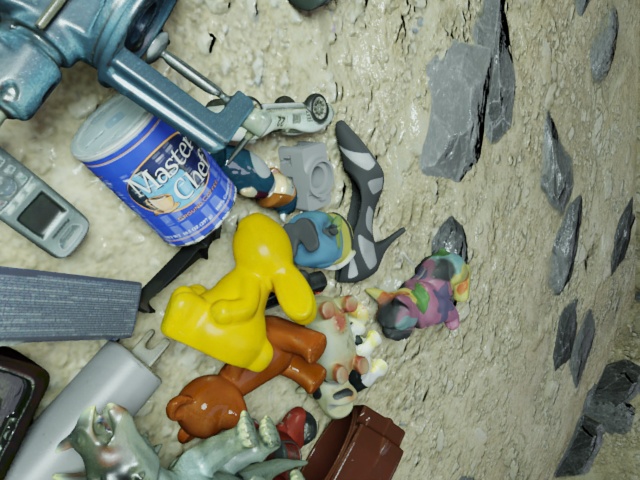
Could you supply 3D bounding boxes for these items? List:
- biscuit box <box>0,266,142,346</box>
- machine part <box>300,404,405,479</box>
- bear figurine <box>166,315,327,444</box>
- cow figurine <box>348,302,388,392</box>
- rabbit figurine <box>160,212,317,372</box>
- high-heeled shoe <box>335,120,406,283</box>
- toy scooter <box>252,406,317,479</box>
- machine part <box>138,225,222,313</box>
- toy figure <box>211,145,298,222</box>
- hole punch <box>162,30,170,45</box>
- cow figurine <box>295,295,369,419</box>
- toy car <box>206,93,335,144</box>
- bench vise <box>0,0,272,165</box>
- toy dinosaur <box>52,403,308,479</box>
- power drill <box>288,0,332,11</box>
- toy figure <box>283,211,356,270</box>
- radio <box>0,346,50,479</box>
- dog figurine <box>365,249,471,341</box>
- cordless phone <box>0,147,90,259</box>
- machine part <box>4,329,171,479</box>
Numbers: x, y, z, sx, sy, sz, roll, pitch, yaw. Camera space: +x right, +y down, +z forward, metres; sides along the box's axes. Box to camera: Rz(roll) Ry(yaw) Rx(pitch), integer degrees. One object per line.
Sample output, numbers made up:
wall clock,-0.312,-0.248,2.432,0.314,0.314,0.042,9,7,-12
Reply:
biscuit box,-0.248,0.058,0.482,0.202,0.059,0.062,26,70,-69
machine part,0.035,0.363,0.842,0.087,0.201,0.201,35,68,0
bear figurine,-0.093,0.190,0.698,0.196,0.132,0.120,-47,151,-39
cow figurine,0.052,0.185,0.912,0.098,0.068,0.167,-36,124,-30
rabbit figurine,-0.081,0.055,0.624,0.122,0.162,0.173,69,42,-76
high-heeled shoe,0.040,-0.052,0.852,0.145,0.086,0.248,-33,110,-4
toy scooter,-0.080,0.326,0.790,0.135,0.075,0.184,43,65,-45
machine part,-0.161,0.027,0.617,0.039,0.084,0.139,45,69,-7
toy figure,-0.077,-0.072,0.695,0.154,0.058,0.064,26,68,-48
hole punch,-0.197,-0.261,0.503,0.142,0.092,0.115,15,113,-52
cow figurine,0.010,0.182,0.831,0.085,0.127,0.194,-14,95,-36
toy car,-0.065,-0.153,0.678,0.202,0.074,0.056,-18,110,-45
bench vise,-0.152,-0.140,0.423,0.240,0.129,0.223,34,61,-16
toy dinosaur,-0.128,0.287,0.600,0.192,0.131,0.404,-24,148,0
power drill,0.003,-0.432,0.688,0.232,0.086,0.207,-59,144,-15
toy figure,0.002,-0.003,0.756,0.180,0.082,0.089,21,80,-69
radio,-0.342,0.191,0.451,0.131,0.073,0.229,36,73,-47
dog figurine,0.183,0.096,1.008,0.219,0.109,0.191,18,87,-47
cordless phone,-0.296,-0.017,0.446,0.146,0.089,0.184,-60,141,-20
machine part,-0.249,0.191,0.557,0.243,0.079,0.079,-52,134,-25
